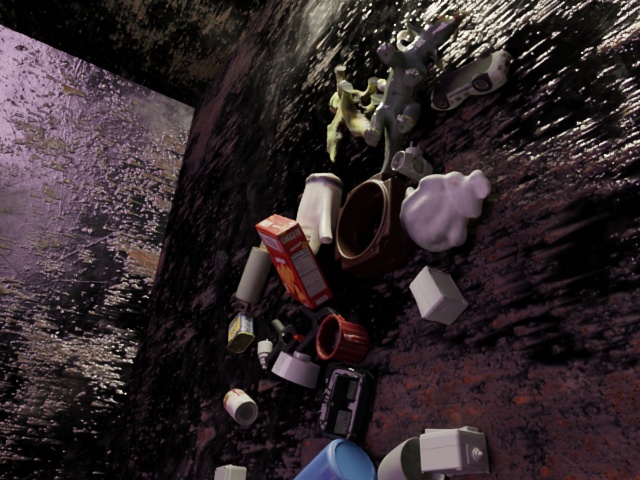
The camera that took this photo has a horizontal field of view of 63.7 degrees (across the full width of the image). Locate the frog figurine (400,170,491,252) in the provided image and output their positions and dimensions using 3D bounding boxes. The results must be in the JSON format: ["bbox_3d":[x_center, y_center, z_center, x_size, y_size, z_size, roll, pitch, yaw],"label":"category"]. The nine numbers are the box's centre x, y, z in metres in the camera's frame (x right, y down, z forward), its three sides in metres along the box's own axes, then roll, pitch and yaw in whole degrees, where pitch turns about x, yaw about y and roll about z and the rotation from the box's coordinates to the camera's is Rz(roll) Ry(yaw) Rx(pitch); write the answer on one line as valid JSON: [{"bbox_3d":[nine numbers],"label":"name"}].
[{"bbox_3d":[0.227,-0.053,0.914,0.158,0.124,0.138,-20,87,46],"label":"frog figurine"}]

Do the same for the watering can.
[{"bbox_3d":[0.004,-0.066,1.304,0.345,0.104,0.226,155,129,-75],"label":"watering can"}]

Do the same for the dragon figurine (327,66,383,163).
[{"bbox_3d":[0.080,-0.314,1.410,0.237,0.122,0.421,113,161,-46],"label":"dragon figurine"}]
